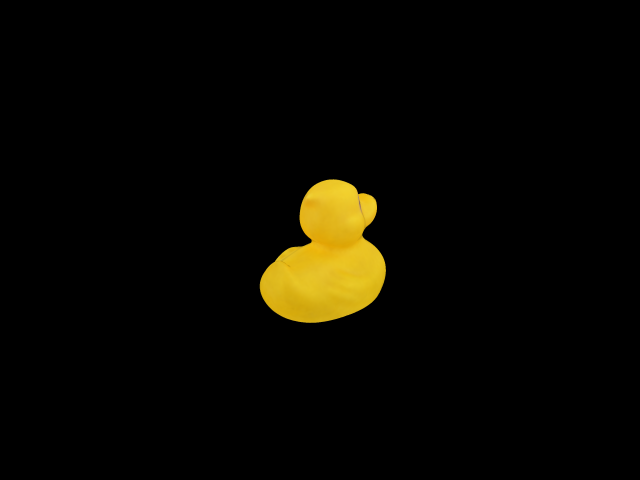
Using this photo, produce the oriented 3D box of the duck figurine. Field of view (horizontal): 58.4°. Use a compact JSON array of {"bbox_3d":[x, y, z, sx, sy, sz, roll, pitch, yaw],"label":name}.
[{"bbox_3d":[0.004,0.001,0.400,0.105,0.086,0.077,-25,37,-38],"label":"duck figurine"}]
